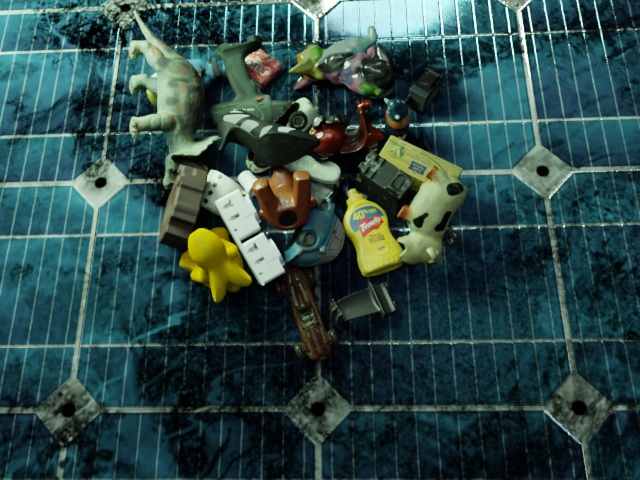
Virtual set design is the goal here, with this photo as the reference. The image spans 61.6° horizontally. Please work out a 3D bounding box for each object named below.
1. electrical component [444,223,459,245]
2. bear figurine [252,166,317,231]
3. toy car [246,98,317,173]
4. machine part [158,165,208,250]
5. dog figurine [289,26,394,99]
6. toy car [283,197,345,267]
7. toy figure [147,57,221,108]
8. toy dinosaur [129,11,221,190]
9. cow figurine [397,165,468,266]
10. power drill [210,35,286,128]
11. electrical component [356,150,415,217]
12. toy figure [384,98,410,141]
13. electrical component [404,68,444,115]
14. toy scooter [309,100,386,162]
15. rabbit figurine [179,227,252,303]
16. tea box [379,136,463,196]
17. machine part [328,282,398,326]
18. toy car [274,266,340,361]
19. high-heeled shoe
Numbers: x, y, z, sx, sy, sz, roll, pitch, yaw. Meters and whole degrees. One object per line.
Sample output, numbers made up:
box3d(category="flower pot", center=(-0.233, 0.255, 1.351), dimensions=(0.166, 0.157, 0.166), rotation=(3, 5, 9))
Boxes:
box3d(category="electrical component", center=(0.253, -0.032, 1.128), dimensions=(0.021, 0.063, 0.094), rotation=(-34, 72, -8))
box3d(category="bear figurine", center=(-0.072, -0.108, 1.108), dimensions=(0.120, 0.131, 0.196), rotation=(-10, 35, 1))
box3d(category="toy car", center=(-0.090, -0.229, 1.188), dimensions=(0.201, 0.056, 0.074), rotation=(-45, 38, 13))
box3d(category="machine part", center=(-0.288, -0.066, 1.115), dimensions=(0.056, 0.179, 0.179), rotation=(17, 70, -21))
box3d(category="dog figurine", center=(0.043, -0.387, 1.244), dimensions=(0.219, 0.108, 0.191), rotation=(-20, 74, 1))
box3d(category="toy car", center=(-0.002, -0.003, 1.122), dimensions=(0.103, 0.109, 0.161), rotation=(33, 62, -13))
box3d(category="toy figure", center=(-0.321, -0.371, 1.269), dimensions=(0.180, 0.082, 0.089), rotation=(-20, 72, -6))
box3d(category="toy dinosaur", center=(-0.319, -0.313, 1.180), dimensions=(0.192, 0.131, 0.404), rotation=(1, 83, -23))
box3d(category="cow figurine", center=(0.220, -0.036, 1.063), dimensions=(0.127, 0.085, 0.195), rotation=(34, 102, 9))
box3d(category="power drill", center=(-0.147, -0.355, 1.238), dimensions=(0.232, 0.086, 0.207), rotation=(-12, 97, 4))
box3d(category="electrical component", center=(0.135, -0.111, 1.124), dimensions=(0.115, 0.134, 0.058), rotation=(39, 78, 16))
box3d(category="toy figure", center=(0.167, -0.260, 1.164), dimensions=(0.064, 0.154, 0.058), rotation=(35, 79, 14))
box3d(category="electrical component", center=(0.227, -0.325, 1.225), dimensions=(0.048, 0.074, 0.119), rotation=(33, 72, 14))
box3d(category="toy scooter", center=(0.056, -0.241, 1.164), dimensions=(0.184, 0.135, 0.075), rotation=(-6, 51, -8))
box3d(category="rabbit figurine", center=(-0.216, 0.045, 1.072), dimensions=(0.122, 0.173, 0.162), rotation=(-28, 68, -11))
box3d(category="tea box", center=(0.209, -0.143, 1.152), dimensions=(0.170, 0.098, 0.068), rotation=(27, 74, 13))
box3d(category="machine part", center=(0.087, 0.132, 1.084), dimensions=(0.139, 0.039, 0.084), rotation=(-11, 74, -20))
box3d(category="toy car", center=(-0.029, 0.147, 1.090), dimensions=(0.089, 0.053, 0.202), rotation=(-20, 72, 0))
box3d(category="high-heeled shoe", center=(-0.106, -0.229, 1.129), dimensions=(0.249, 0.086, 0.145), rotation=(3, 45, 15))
